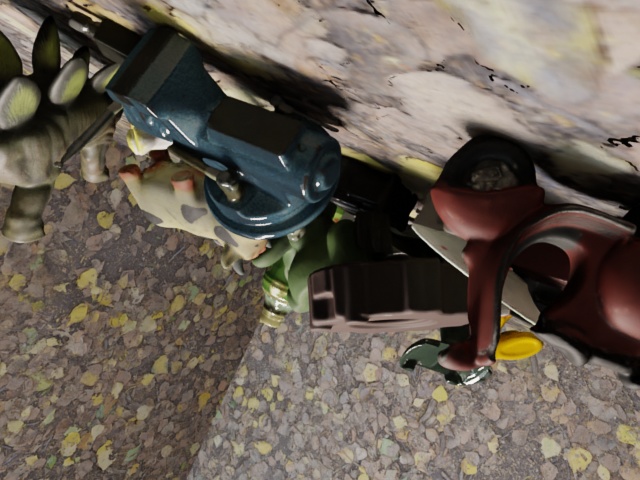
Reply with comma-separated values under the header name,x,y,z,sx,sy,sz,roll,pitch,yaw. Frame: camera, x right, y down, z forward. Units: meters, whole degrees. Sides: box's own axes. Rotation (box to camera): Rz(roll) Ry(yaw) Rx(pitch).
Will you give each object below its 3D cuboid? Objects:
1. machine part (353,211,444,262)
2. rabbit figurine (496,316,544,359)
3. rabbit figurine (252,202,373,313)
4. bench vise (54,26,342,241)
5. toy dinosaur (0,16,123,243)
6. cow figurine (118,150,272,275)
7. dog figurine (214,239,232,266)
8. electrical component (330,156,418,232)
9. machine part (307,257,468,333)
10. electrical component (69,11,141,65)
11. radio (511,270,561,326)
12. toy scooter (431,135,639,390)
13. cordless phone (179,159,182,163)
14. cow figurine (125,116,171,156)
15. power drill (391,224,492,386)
name,x,y,z,sx,sy,sz,roll,pitch,yaw
machine part,0.076,0.006,0.546,0.084,0.039,0.138,19,176,29
rabbit figurine,0.266,0.132,0.863,0.162,0.173,0.122,29,174,-3
rabbit figurine,-0.001,-0.002,0.683,0.121,0.159,0.170,19,-134,-44
bench vise,-0.073,-0.064,0.475,0.224,0.129,0.240,13,161,20
toy dinosaur,-0.294,-0.107,0.527,0.105,0.198,0.471,25,-150,-6
cow figurine,-0.134,-0.035,0.632,0.195,0.085,0.127,12,135,32
dog figurine,-0.090,-0.022,0.937,0.192,0.108,0.219,22,-157,1
electrical component,0.037,-0.055,0.574,0.119,0.047,0.074,22,176,29
machine part,0.074,0.063,0.549,0.179,0.056,0.179,-2,165,-1
electrical component,-0.175,-0.170,0.482,0.094,0.021,0.063,25,178,-16
radio,0.270,0.069,0.575,0.131,0.073,0.230,25,177,-23
toy scooter,0.140,0.030,0.313,0.184,0.135,0.075,23,175,8
cordless phone,-0.089,-0.094,0.671,0.146,0.088,0.184,31,162,-18
cow figurine,-0.167,-0.135,0.594,0.098,0.068,0.167,-14,-166,-19
power drill,0.155,0.078,0.718,0.232,0.086,0.207,21,-137,-6
